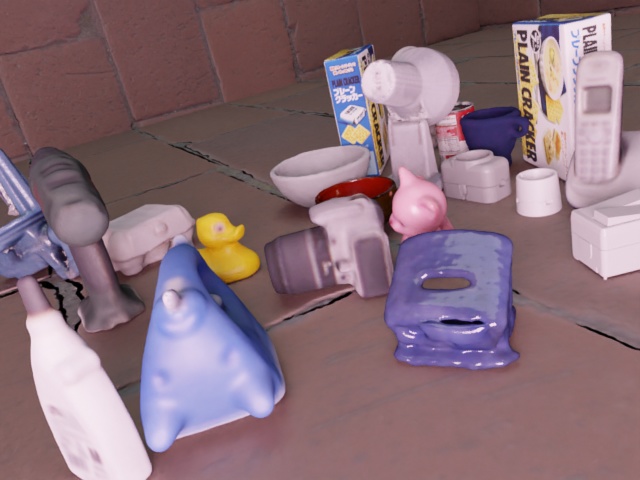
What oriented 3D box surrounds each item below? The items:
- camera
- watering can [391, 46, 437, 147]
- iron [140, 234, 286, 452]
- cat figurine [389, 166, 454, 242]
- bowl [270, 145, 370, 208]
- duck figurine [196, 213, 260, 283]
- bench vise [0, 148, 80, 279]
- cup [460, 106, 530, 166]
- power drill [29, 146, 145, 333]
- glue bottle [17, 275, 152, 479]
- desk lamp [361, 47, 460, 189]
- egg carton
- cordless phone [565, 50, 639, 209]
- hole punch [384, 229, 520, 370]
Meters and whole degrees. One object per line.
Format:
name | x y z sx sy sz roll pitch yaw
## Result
camera | 0.006 0.002 0.657 0.137 0.101 0.143 -13 22 -1
watering can | 0.175 -0.280 1.131 0.172 0.194 0.101 6 28 39
iron | -0.113 0.063 0.520 0.119 0.142 0.257 -16 22 -8
cat figurine | 0.116 -0.035 0.662 0.067 0.118 0.128 -7 23 16
bowl | 0.006 -0.096 0.936 0.167 0.075 0.167 -11 22 5
duck figurine | -0.137 0.007 0.750 0.104 0.086 0.077 -5 23 19
bench vise | -0.436 -0.050 0.879 0.207 0.220 0.121 -12 22 3
cup | 0.278 -0.151 0.887 0.092 0.095 0.117 -24 24 -26
power drill | -0.290 -0.004 0.697 0.076 0.209 0.228 -24 24 -24
glue bottle | -0.179 0.103 0.416 0.077 0.173 0.037 3 27 36
desk lamp | 0.133 -0.175 0.869 0.117 0.214 0.204 2 26 33
egg carton | -0.269 -0.005 0.876 0.107 0.069 0.151 5 28 38
cordless phone | 0.354 -0.120 0.644 0.147 0.185 0.094 6 29 40
hole punch | 0.115 0.049 0.493 0.108 0.091 0.101 -3 24 25
